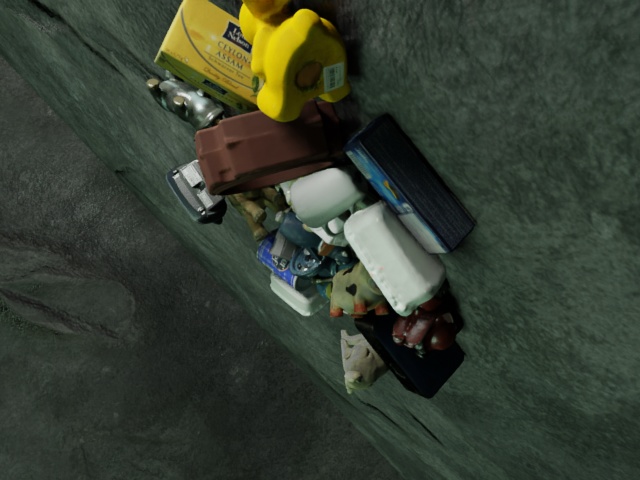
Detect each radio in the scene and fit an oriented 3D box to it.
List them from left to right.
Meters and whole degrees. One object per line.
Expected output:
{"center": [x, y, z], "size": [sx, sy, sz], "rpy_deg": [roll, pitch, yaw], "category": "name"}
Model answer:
{"center": [0.180, 0.199, 1.081], "size": [0.229, 0.131, 0.073], "rpy_deg": [51, 159, -18], "category": "radio"}

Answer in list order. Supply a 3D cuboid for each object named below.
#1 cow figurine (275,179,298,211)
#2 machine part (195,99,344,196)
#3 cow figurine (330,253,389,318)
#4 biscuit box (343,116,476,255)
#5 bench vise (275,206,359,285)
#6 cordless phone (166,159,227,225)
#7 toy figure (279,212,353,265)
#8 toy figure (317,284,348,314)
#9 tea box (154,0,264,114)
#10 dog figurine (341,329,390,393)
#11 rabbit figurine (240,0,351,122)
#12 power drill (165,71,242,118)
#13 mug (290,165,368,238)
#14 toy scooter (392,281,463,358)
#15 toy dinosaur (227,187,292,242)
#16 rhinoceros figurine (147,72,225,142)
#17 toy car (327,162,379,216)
{"center": [-0.054, -0.120, 1.001], "size": [0.098, 0.068, 0.167], "rpy_deg": [52, 162, 24], "category": "cow figurine"}
{"center": [-0.076, -0.128, 0.790], "size": [0.201, 0.201, 0.087], "rpy_deg": [172, 81, -78], "category": "machine part"}
{"center": [0.083, 0.071, 0.960], "size": [0.195, 0.085, 0.127], "rpy_deg": [149, 120, -64], "category": "cow figurine"}
{"center": [0.122, -0.073, 0.739], "size": [0.202, 0.063, 0.059], "rpy_deg": [49, 162, -11], "category": "biscuit box"}
{"center": [0.000, 0.028, 1.131], "size": [0.240, 0.129, 0.224], "rpy_deg": [50, 159, -27], "category": "bench vise"}
{"center": [-0.271, -0.102, 1.243], "size": [0.146, 0.089, 0.184], "rpy_deg": [55, 175, 4], "category": "cordless phone"}
{"center": [-0.002, -0.002, 1.032], "size": [0.154, 0.057, 0.064], "rpy_deg": [26, -177, -8], "category": "toy figure"}
{"center": [0.050, 0.109, 1.250], "size": [0.082, 0.089, 0.180], "rpy_deg": [13, -166, -36], "category": "toy figure"}
{"center": [-0.132, -0.253, 0.757], "size": [0.169, 0.098, 0.068], "rpy_deg": [24, 172, -23], "category": "tea box"}
{"center": [0.144, 0.251, 1.145], "size": [0.172, 0.191, 0.121], "rpy_deg": [-86, -12, -65], "category": "dog figurine"}
{"center": [-0.054, -0.254, 0.665], "size": [0.173, 0.122, 0.162], "rpy_deg": [56, 171, 36], "category": "rabbit figurine"}
{"center": [-0.183, -0.253, 0.987], "size": [0.208, 0.086, 0.231], "rpy_deg": [36, 158, 37], "category": "power drill"}
{"center": [0.023, -0.063, 0.831], "size": [0.107, 0.081, 0.109], "rpy_deg": [-26, 86, 33], "category": "mug"}
{"center": [0.188, 0.157, 0.969], "size": [0.075, 0.135, 0.183], "rpy_deg": [27, 155, 40], "category": "toy scooter"}
{"center": [-0.162, -0.104, 1.232], "size": [0.198, 0.105, 0.471], "rpy_deg": [51, 166, 7], "category": "toy dinosaur"}
{"center": [-0.213, -0.217, 0.919], "size": [0.190, 0.073, 0.112], "rpy_deg": [37, 154, 18], "category": "rhinoceros figurine"}
{"center": [0.066, -0.058, 0.899], "size": [0.202, 0.056, 0.073], "rpy_deg": [40, 161, 17], "category": "toy car"}
